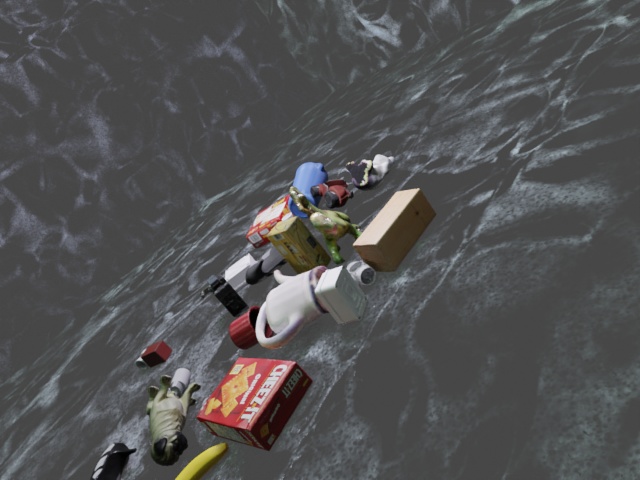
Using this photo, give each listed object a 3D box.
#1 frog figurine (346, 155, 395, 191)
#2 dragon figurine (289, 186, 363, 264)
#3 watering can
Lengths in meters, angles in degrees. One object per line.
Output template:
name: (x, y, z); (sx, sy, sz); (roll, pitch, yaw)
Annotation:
frog figurine: (0.186, -0.228, 1.750); (0.160, 0.124, 0.135); (-7, -15, -42)
dragon figurine: (0.005, -0.075, 1.489); (0.122, 0.240, 0.416); (-42, 21, 4)
watering can: (-0.061, 0.135, 1.309); (0.223, 0.102, 0.355); (-28, 24, 17)
